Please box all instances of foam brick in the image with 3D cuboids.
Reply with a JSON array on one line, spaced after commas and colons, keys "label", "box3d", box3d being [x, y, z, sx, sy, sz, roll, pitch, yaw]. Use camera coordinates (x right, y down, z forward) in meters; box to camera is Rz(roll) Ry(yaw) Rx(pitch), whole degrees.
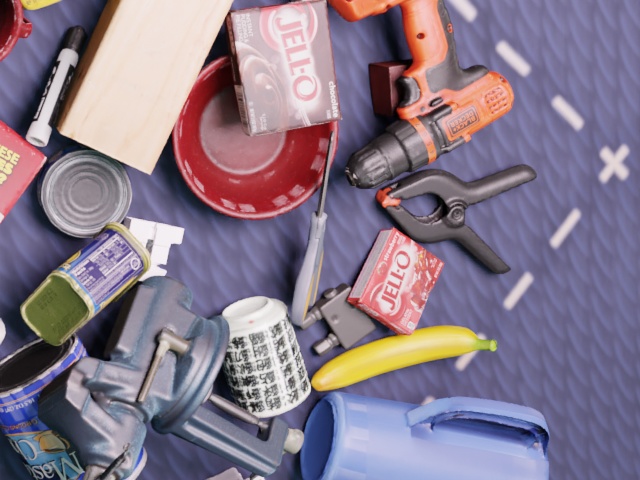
[{"label": "foam brick", "box3d": [0.095, -0.153, 1.064, 0.078, 0.053, 0.051, -9, 105, -16]}]

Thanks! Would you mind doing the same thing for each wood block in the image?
[{"label": "wood block", "box3d": [-0.153, -0.175, 0.955, 0.090, 0.091, 0.206, 25, 94, -22]}]

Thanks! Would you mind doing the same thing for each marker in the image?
[{"label": "marker", "box3d": [-0.232, -0.139, 0.949, 0.020, 0.020, 0.121, 25, 66, -22]}]

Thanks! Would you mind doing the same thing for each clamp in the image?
[{"label": "clamp", "box3d": [0.146, -0.040, 1.116, 0.171, 0.039, 0.120, 17, 96, -21]}]

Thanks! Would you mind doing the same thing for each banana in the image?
[{"label": "banana", "box3d": [0.081, 0.119, 1.117, 0.197, 0.070, 0.037, -13, 90, -9]}]

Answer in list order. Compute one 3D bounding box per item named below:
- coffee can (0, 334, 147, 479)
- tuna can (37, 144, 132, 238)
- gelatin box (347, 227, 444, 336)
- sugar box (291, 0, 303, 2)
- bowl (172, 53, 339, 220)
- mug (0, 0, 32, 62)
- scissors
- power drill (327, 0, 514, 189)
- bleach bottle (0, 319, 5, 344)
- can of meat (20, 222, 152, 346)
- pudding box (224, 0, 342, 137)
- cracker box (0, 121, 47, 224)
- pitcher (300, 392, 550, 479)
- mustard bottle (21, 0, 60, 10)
[{"label": "coffee can", "box3d": [-0.240, 0.171, 1.000, 0.102, 0.103, 0.140, -30, 110, -10]}, {"label": "tuna can", "box3d": [-0.219, -0.045, 0.994, 0.086, 0.034, 0.086, -4, 104, -18]}, {"label": "gelatin box", "box3d": [0.079, 0.044, 1.104, 0.073, 0.030, 0.089, 34, 72, -22]}, {"label": "sugar box", "box3d": [-0.025, -0.313, 0.991, 0.093, 0.048, 0.176, -37, 110, -8]}, {"label": "bowl", "box3d": [-0.066, -0.103, 1.020, 0.162, 0.055, 0.162, -4, 104, -18]}, {"label": "mug", "box3d": [-0.299, -0.195, 0.898, 0.117, 0.082, 0.093, 4, 114, -44]}, {"label": "scissors", "box3d": [-0.007, 0.001, 1.018, 0.016, 0.096, 0.202, 12, 135, 6]}, {"label": "power drill", "box3d": [0.076, -0.160, 0.998, 0.184, 0.057, 0.187, -31, 113, -14]}, {"label": "bleach bottle", "box3d": [-0.394, 0.161, 0.969, 0.102, 0.068, 0.251, 33, 93, -22]}, {"label": "can of meat", "box3d": [-0.213, 0.042, 0.963, 0.057, 0.102, 0.083, 47, 45, -4]}, {"label": "pudding box", "box3d": [-0.034, -0.157, 0.967, 0.090, 0.039, 0.113, -12, 105, -16]}, {"label": "cracker box", "box3d": [-0.358, -0.032, 0.887, 0.164, 0.072, 0.213, 41, 59, -23]}, {"label": "pitcher", "box3d": [0.112, 0.227, 1.118, 0.242, 0.145, 0.149, 15, 83, -18]}, {"label": "mustard bottle", "box3d": [-0.250, -0.301, 0.910, 0.096, 0.058, 0.191, -26, 110, -11]}]
